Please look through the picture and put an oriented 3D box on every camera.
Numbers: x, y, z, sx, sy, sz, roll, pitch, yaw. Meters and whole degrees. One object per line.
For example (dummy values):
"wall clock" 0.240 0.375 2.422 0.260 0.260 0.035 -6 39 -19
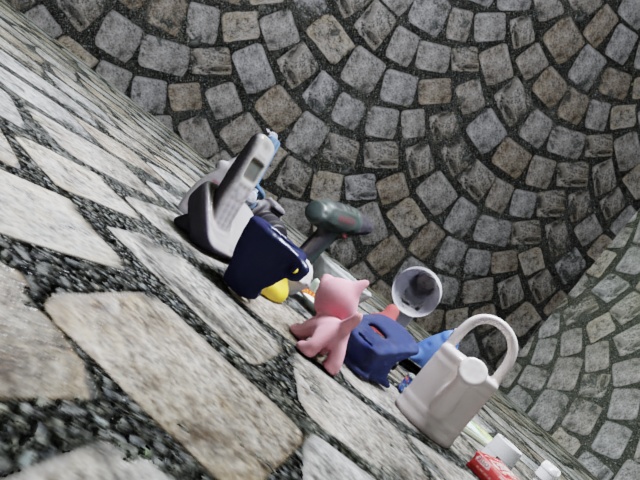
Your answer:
"camera" -0.136 -0.051 1.369 0.144 0.101 0.136 37 3 -38

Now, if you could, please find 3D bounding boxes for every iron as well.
"iron" 0.272 0.258 1.302 0.118 0.141 0.259 40 2 17

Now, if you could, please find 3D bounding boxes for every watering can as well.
"watering can" 0.209 0.196 0.826 0.101 0.194 0.173 39 2 -8

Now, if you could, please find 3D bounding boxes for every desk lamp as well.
"desk lamp" 0.222 0.164 1.464 0.118 0.213 0.204 39 2 11

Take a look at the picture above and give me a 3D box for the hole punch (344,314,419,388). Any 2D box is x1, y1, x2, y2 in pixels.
"hole punch" 0.080 0.156 0.865 0.101 0.091 0.108 37 3 -43

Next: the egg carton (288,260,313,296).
"egg carton" -0.080 0.033 0.995 0.150 0.069 0.107 39 2 10

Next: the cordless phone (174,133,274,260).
"cordless phone" -0.113 -0.061 0.863 0.094 0.185 0.148 40 2 23

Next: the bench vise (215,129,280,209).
"bench vise" -0.138 -0.120 1.174 0.122 0.219 0.206 37 3 -42

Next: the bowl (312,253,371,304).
"bowl" 0.038 0.107 1.371 0.167 0.074 0.167 39 2 -1

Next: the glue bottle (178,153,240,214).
"glue bottle" -0.163 -0.101 0.984 0.078 0.173 0.037 39 2 -12

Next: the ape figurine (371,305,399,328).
"ape figurine" 0.149 0.189 1.315 0.077 0.092 0.076 40 2 21

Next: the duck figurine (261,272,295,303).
"duck figurine" -0.070 0.037 0.862 0.105 0.086 0.077 37 3 -40

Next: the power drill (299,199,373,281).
"power drill" 0.012 0.005 1.278 0.075 0.208 0.230 40 2 31

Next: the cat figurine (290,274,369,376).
"cat figurine" 0.021 0.096 0.749 0.067 0.117 0.127 38 2 -18

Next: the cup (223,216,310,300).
"cup" -0.071 0.037 0.733 0.117 0.095 0.092 41 3 39
